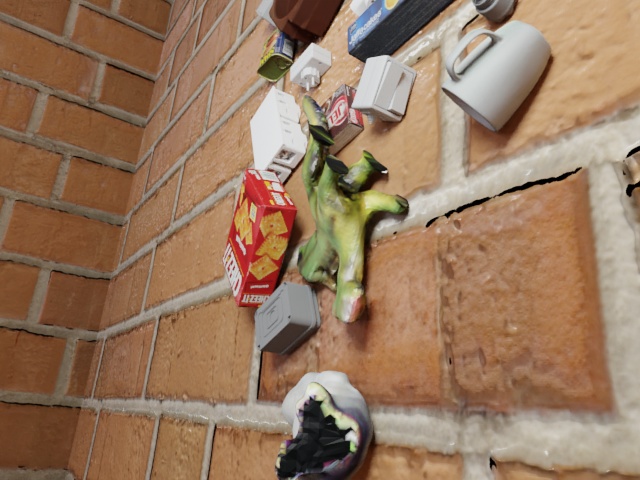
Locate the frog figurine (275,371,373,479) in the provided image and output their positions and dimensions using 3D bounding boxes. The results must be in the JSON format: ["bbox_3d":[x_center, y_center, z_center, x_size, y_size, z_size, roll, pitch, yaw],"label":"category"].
[{"bbox_3d":[0.006,0.241,0.674,0.158,0.123,0.138,67,-155,-81],"label":"frog figurine"}]

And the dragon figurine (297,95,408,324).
[{"bbox_3d":[0.002,-0.040,0.803,0.238,0.122,0.419,-65,30,30],"label":"dragon figurine"}]
